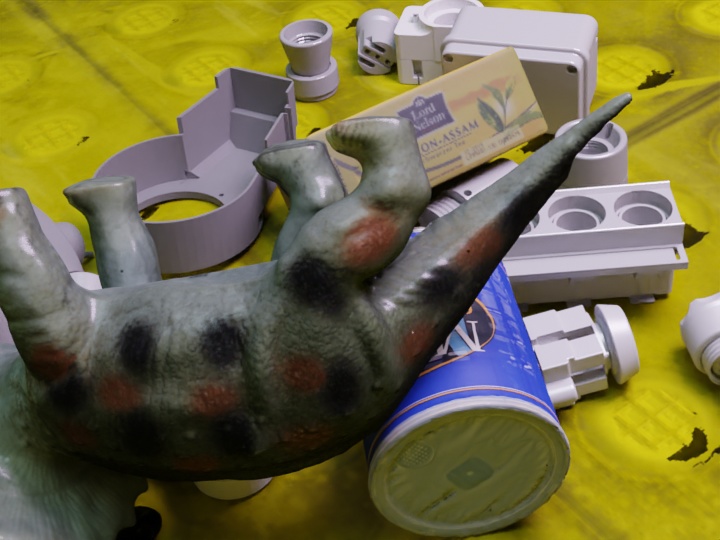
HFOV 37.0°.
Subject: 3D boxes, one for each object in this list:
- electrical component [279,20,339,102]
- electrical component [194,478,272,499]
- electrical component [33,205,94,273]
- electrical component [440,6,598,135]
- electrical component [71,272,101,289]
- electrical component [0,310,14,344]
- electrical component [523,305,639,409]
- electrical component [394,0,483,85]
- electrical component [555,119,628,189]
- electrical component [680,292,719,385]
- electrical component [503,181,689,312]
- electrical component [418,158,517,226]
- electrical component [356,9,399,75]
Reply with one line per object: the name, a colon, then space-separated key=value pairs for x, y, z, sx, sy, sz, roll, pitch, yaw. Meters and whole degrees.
electrical component: x=-0.042 y=-0.176 z=0.904 sx=0.045 sy=0.055 sz=0.045 roll=-5 pitch=41 yaw=4
electrical component: x=-0.112 y=0.072 z=0.619 sx=0.138 sy=0.073 sz=0.052 roll=20 pitch=48 yaw=28
electrical component: x=-0.220 y=-0.014 z=0.750 sx=0.077 sy=0.043 sz=0.079 roll=47 pitch=26 yaw=15
electrical component: x=0.123 y=-0.153 z=0.832 sx=0.113 sy=0.078 sz=0.057 roll=9 pitch=50 yaw=19
electrical component: x=-0.181 y=0.035 z=0.694 sx=0.045 sy=0.045 sz=0.055 roll=-8 pitch=42 yaw=0
electrical component: x=-0.226 y=0.040 z=0.672 sx=0.044 sy=0.077 sz=0.079 roll=2 pitch=41 yaw=12
electrical component: x=0.130 y=0.048 z=0.631 sx=0.055 sy=0.048 sz=0.066 roll=-16 pitch=41 yaw=3
electrical component: x=0.078 y=-0.191 z=0.902 sx=0.089 sy=0.055 sz=0.050 roll=6 pitch=43 yaw=15
electrical component: x=0.163 y=-0.075 z=0.763 sx=0.055 sy=0.047 sz=0.055 roll=-5 pitch=41 yaw=4
electrical component: x=0.213 y=0.046 z=0.620 sx=0.043 sy=0.043 sz=0.062 roll=-8 pitch=42 yaw=0
electrical component: x=0.138 y=-0.014 z=0.686 sx=0.121 sy=0.063 sz=0.078 roll=-4 pitch=41 yaw=4
electrical component: x=0.076 y=-0.040 z=0.740 sx=0.081 sy=0.043 sz=0.043 roll=-31 pitch=46 yaw=-24
electrical component: x=0.016 y=-0.197 z=0.932 sx=0.040 sy=0.040 sz=0.046 roll=-3 pitch=46 yaw=6
